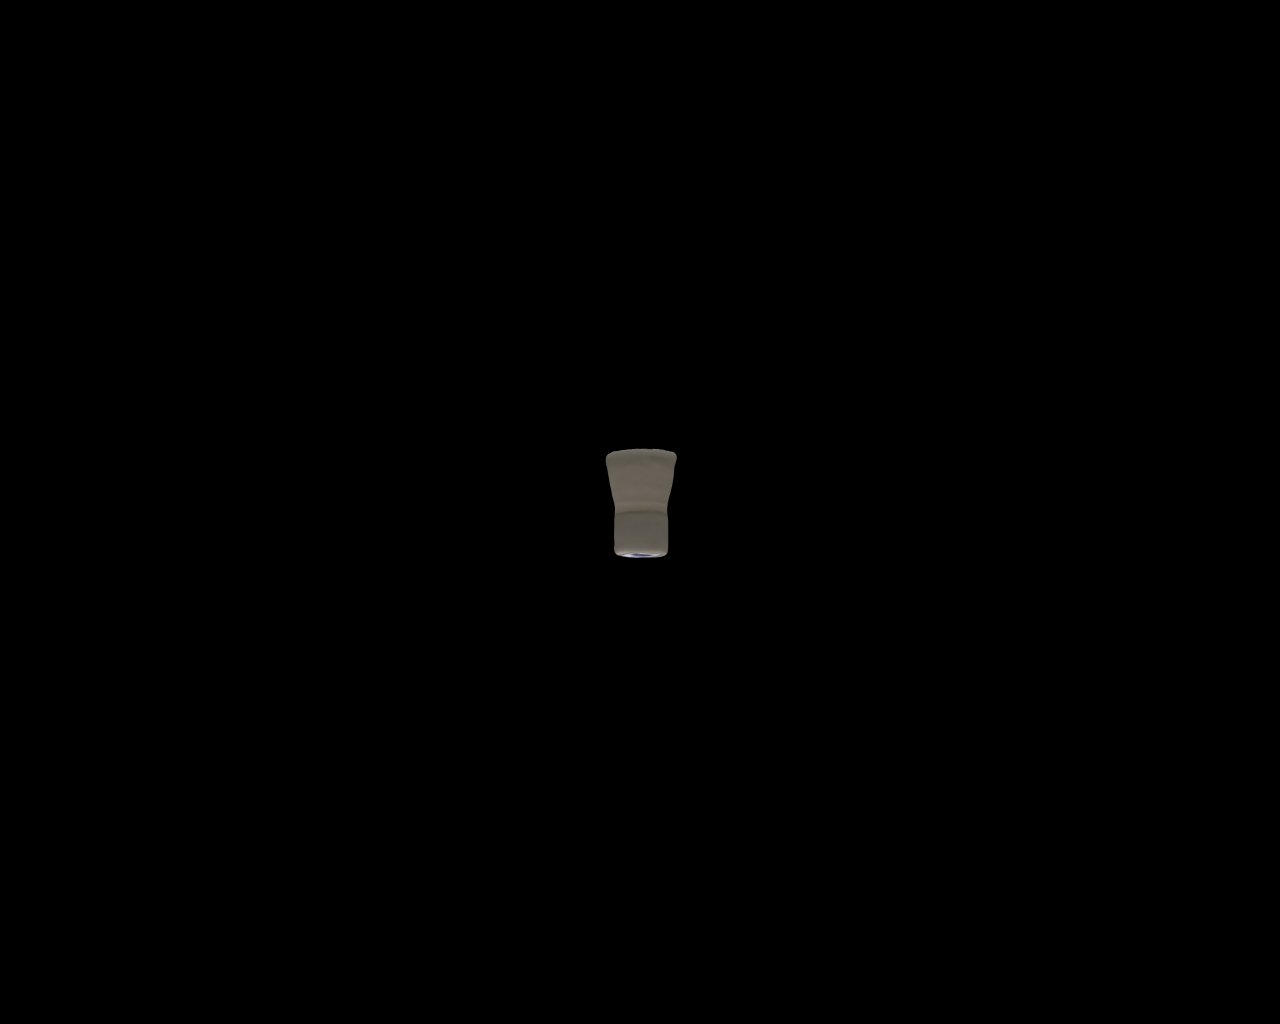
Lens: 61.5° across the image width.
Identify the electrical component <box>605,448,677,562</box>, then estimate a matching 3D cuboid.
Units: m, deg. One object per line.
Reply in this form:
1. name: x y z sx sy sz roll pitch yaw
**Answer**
1. electrical component: 0.001 -0.003 0.650 0.044 0.065 0.044 0 -9 0
